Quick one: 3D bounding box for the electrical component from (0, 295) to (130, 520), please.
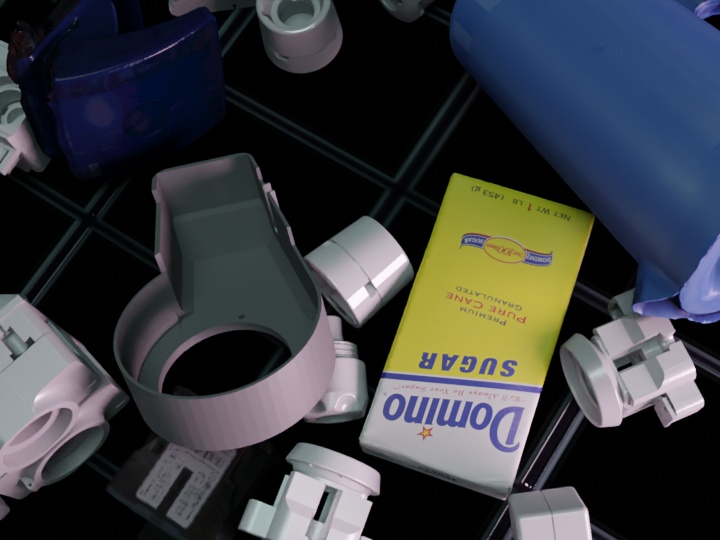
[{"bbox_3d":[-0.229,0.113,0.616,0.186,0.105,0.060,-43,73,-9],"label":"electrical component"}]

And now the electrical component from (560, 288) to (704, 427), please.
[{"bbox_3d":[0.153,0.057,0.624,0.057,0.058,0.078,-22,71,-5],"label":"electrical component"}]

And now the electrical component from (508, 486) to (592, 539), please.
[{"bbox_3d":[0.088,0.168,0.583,0.076,0.047,0.083,-8,92,3],"label":"electrical component"}]

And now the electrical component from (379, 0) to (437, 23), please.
[{"bbox_3d":[0.041,-0.202,0.731,0.062,0.048,0.048,-38,72,-15],"label":"electrical component"}]

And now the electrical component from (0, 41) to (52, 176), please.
[{"bbox_3d":[-0.260,-0.116,0.720,0.121,0.063,0.078,26,76,13],"label":"electrical component"}]

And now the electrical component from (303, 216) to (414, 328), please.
[{"bbox_3d":[0.000,0.000,0.660,0.047,0.055,0.055,-39,72,-12],"label":"electrical component"}]

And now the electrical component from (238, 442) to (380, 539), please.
[{"bbox_3d":[-0.022,0.134,0.613,0.078,0.058,0.057,23,73,-4],"label":"electrical component"}]

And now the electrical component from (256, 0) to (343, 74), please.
[{"bbox_3d":[-0.042,-0.168,0.725,0.055,0.047,0.055,-2,71,5],"label":"electrical component"}]

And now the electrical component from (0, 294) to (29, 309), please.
[{"bbox_3d":[-0.253,0.037,0.677,0.081,0.043,0.043,-1,71,5],"label":"electrical component"}]

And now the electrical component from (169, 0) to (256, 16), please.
[{"bbox_3d":[-0.093,-0.218,0.745,0.089,0.050,0.055,-7,71,4],"label":"electrical component"}]

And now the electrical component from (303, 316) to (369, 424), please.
[{"bbox_3d":[-0.018,0.059,0.647,0.043,0.043,0.062,-6,70,4],"label":"electrical component"}]
